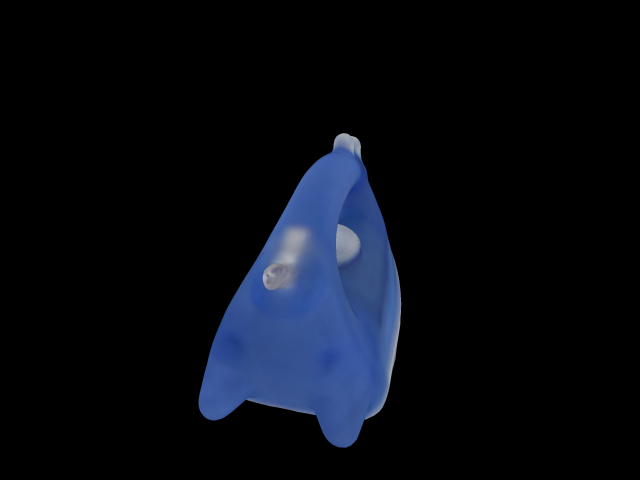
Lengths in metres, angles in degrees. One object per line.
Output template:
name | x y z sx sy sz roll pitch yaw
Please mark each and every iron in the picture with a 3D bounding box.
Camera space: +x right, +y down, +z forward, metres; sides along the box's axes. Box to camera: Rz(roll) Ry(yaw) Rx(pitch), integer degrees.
iron | 0.004 0.001 0.400 0.118 0.141 0.258 8 39 10
